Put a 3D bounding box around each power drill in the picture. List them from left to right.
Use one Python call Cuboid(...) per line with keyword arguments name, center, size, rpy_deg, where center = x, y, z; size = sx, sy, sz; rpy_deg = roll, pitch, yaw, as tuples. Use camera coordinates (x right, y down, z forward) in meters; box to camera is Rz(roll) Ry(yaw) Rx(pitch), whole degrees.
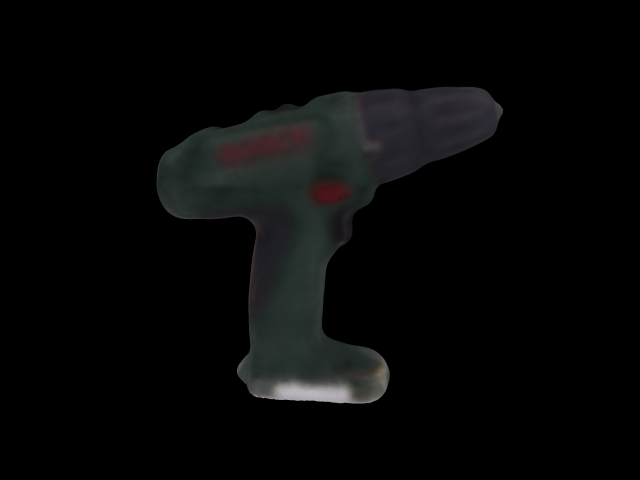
Cuboid(name="power drill", center=(0.004, 0.001, 0.400), size=(0.229, 0.208, 0.076), rpy_deg=(1, 11, 7))
